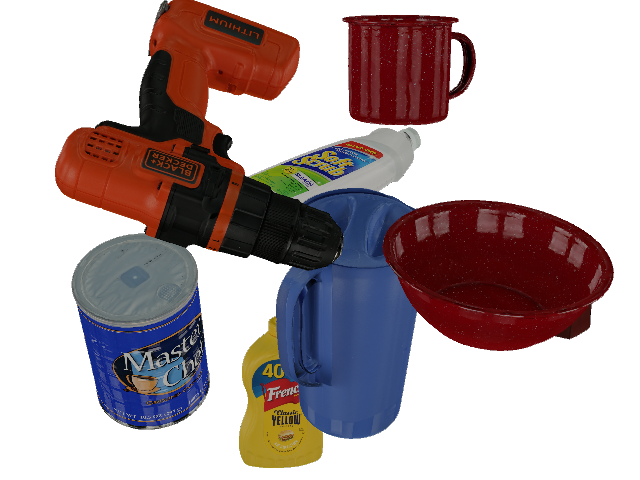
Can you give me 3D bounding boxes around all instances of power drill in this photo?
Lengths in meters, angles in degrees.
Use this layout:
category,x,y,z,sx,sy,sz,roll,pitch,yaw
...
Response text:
category,x,y,z,sx,sy,sz,roll,pitch,yaw
power drill,-0.064,-0.072,0.710,0.184,0.187,0.057,19,-45,-9

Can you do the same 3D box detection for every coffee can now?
category,x,y,z,sx,sy,sz,roll,pitch,yaw
coffee can,-0.151,0.079,0.917,0.103,0.140,0.103,0,43,0

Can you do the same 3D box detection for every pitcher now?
category,x,y,z,sx,sy,sz,roll,pitch,yaw
pitcher,0.027,0.083,1.059,0.149,0.243,0.145,-2,35,-5

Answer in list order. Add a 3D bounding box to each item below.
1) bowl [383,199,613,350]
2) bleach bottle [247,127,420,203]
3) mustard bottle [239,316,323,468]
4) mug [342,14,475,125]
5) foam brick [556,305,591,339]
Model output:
category,x,y,z,sx,sy,sz,roll,pitch,yaw
bowl,0.123,0.031,0.764,0.162,0.055,0.162,2,30,-1
bleach bottle,0.015,-0.078,1.271,0.250,0.068,0.103,-30,45,-30
mustard bottle,-0.042,0.162,1.217,0.096,0.192,0.058,0,17,-12
mug,0.074,-0.140,0.868,0.117,0.081,0.093,-8,17,-26
foam brick,0.219,0.045,0.982,0.053,0.078,0.051,11,17,33
